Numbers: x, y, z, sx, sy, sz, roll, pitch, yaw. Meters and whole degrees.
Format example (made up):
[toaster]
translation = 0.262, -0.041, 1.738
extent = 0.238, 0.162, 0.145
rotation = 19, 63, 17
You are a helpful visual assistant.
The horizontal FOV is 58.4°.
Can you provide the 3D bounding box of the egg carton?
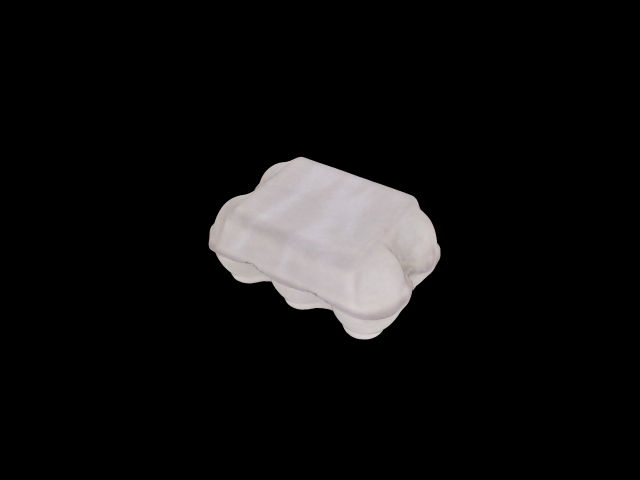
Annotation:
[egg carton]
translation = 0.004, 0.001, 0.400
extent = 0.150, 0.069, 0.107
rotation = 22, 45, 24
